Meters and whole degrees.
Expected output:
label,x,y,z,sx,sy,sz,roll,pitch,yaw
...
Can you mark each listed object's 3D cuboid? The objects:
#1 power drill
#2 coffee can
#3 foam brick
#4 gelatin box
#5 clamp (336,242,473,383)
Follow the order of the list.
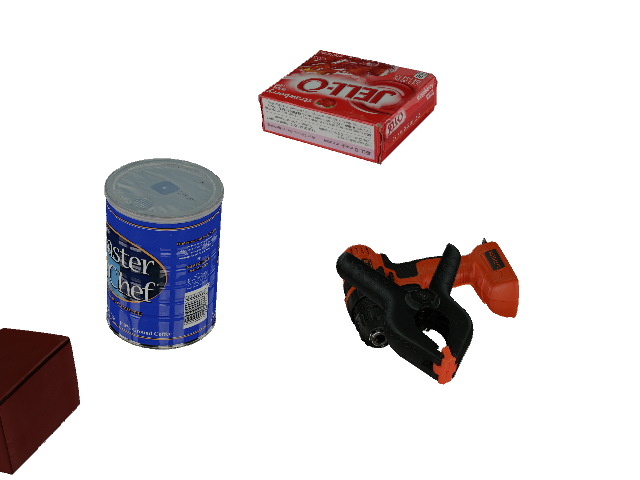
label,x,y,z,sx,sy,sz,roll,pitch,yaw
power drill,0.119,0.055,1.179,0.187,0.057,0.184,-3,28,-5
coffee can,-0.141,0.011,0.958,0.102,0.140,0.103,5,32,-3
foam brick,-0.194,0.097,0.664,0.053,0.051,0.078,7,29,21
gelatin box,0.018,-0.087,0.672,0.089,0.030,0.073,18,40,28
clamp,0.097,0.057,0.962,0.120,0.039,0.171,-15,43,-15
